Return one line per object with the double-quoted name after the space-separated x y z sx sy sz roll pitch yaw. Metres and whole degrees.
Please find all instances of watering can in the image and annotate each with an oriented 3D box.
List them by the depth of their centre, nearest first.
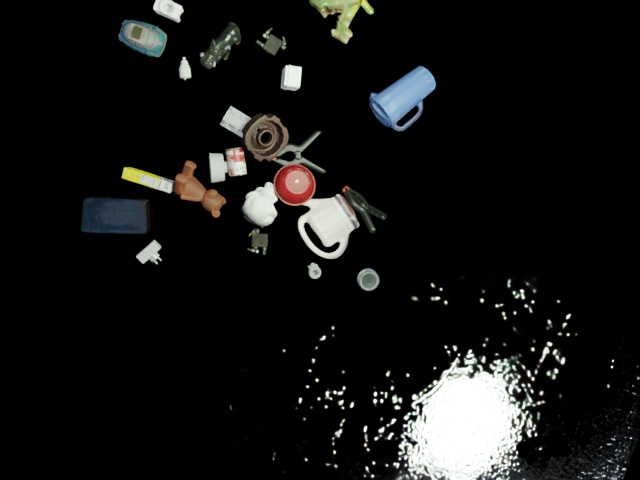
0.006 -0.100 1.981 0.225 0.104 0.347 -33 91 -4 "watering can"

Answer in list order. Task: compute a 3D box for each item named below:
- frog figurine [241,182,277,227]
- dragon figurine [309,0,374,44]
-0.213 -0.135 1.934 0.138 0.123 0.158 42 102 7 "frog figurine"
0.071 -0.932 1.894 0.243 0.123 0.408 -14 98 2 "dragon figurine"
